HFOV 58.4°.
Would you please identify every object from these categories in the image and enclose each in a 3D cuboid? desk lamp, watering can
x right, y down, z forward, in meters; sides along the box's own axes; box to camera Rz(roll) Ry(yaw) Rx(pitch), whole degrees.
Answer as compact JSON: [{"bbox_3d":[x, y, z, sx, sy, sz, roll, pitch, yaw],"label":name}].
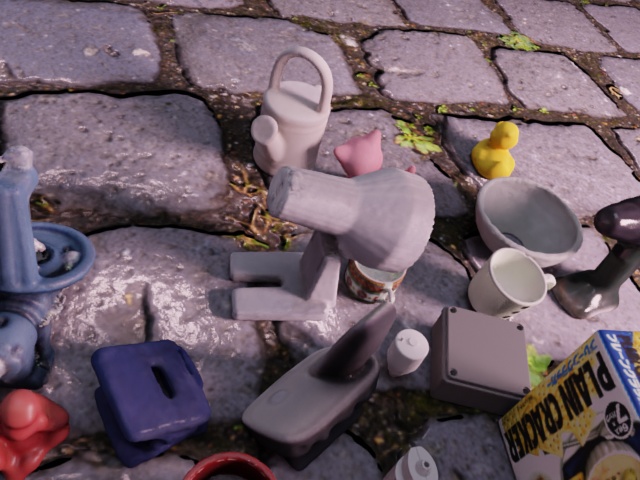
[{"bbox_3d":[0.006,0.002,0.671,0.203,0.213,0.118,1,50,-16],"label":"desk lamp"},{"bbox_3d":[-0.037,-0.185,0.834,0.101,0.194,0.173,14,48,-4],"label":"watering can"}]

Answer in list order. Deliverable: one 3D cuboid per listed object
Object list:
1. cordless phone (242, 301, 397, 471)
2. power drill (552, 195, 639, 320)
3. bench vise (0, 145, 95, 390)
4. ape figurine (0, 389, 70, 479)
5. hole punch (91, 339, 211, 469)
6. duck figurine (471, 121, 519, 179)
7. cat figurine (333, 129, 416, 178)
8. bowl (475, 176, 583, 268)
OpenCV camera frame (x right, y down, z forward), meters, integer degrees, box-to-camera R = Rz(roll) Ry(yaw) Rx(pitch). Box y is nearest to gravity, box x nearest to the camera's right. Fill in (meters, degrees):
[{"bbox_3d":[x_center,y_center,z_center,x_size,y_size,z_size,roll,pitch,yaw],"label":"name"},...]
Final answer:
[{"bbox_3d":[0.004,0.136,0.574,0.094,0.185,0.148,39,51,18],"label":"cordless phone"},{"bbox_3d":[0.413,0.018,0.783,0.230,0.208,0.075,-12,54,-25],"label":"power drill"},{"bbox_3d":[-0.281,0.033,0.555,0.122,0.220,0.207,-6,52,-21],"label":"bench vise"},{"bbox_3d":[-0.273,0.169,0.526,0.078,0.092,0.076,-7,53,-22],"label":"ape figurine"},{"bbox_3d":[-0.168,0.151,0.574,0.101,0.091,0.108,-20,58,-30],"label":"hole punch"},{"bbox_3d":[0.312,-0.161,0.991,0.077,0.086,0.104,15,48,-3],"label":"duck figurine"},{"bbox_3d":[0.079,-0.107,0.853,0.128,0.118,0.067,18,47,-1],"label":"cat figurine"},{"bbox_3d":[0.304,-0.015,0.870,0.167,0.075,0.167,9,48,-9],"label":"bowl"}]
